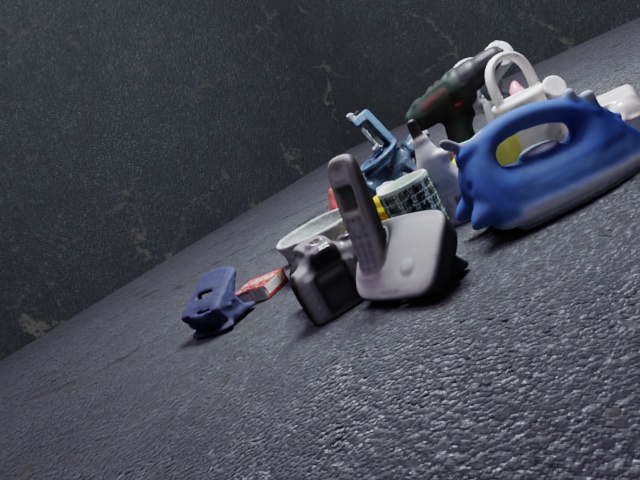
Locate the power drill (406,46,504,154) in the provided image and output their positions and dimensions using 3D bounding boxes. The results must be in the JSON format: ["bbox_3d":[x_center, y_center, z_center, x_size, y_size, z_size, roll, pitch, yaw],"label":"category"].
[{"bbox_3d":[0.289,-0.237,1.121,0.229,0.208,0.076,-20,13,39],"label":"power drill"}]

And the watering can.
[{"bbox_3d":[0.348,-0.228,0.964,0.101,0.194,0.172,-35,13,-35],"label":"watering can"}]

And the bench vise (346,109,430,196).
[{"bbox_3d":[0.167,-0.246,1.456,0.208,0.220,0.121,-33,12,-26],"label":"bench vise"}]

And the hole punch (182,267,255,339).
[{"bbox_3d":[-0.184,0.107,0.991,0.108,0.091,0.101,-20,13,38],"label":"hole punch"}]

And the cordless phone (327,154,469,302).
[{"bbox_3d":[0.077,-0.021,0.675,0.094,0.185,0.147,-35,13,-35],"label":"cordless phone"}]

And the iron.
[{"bbox_3d":[0.281,-0.113,0.719,0.258,0.141,0.118,-27,10,3],"label":"iron"}]

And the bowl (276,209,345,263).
[{"bbox_3d":[0.010,0.004,1.044,0.167,0.075,0.167,-27,10,6],"label":"bowl"}]

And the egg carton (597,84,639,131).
[{"bbox_3d":[0.430,-0.177,0.854,0.107,0.069,0.150,-22,12,29],"label":"egg carton"}]

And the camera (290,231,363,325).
[{"bbox_3d":[0.013,0.035,0.803,0.143,0.101,0.136,-31,11,-17],"label":"camera"}]

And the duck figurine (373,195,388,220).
[{"bbox_3d":[0.113,-0.038,0.946,0.104,0.086,0.078,-17,15,46],"label":"duck figurine"}]

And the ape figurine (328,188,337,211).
[{"bbox_3d":[0.050,-0.080,1.302,0.076,0.092,0.078,-25,11,17],"label":"ape figurine"}]

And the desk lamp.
[{"bbox_3d":[0.368,-0.293,1.178,0.118,0.214,0.203,-30,11,-11],"label":"desk lamp"}]

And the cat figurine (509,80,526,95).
[{"bbox_3d":[0.455,-0.295,1.236,0.127,0.118,0.067,-25,11,14],"label":"cat figurine"}]

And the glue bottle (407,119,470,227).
[{"bbox_3d":[0.174,-0.102,0.859,0.078,0.173,0.037,-22,12,27],"label":"glue bottle"}]
